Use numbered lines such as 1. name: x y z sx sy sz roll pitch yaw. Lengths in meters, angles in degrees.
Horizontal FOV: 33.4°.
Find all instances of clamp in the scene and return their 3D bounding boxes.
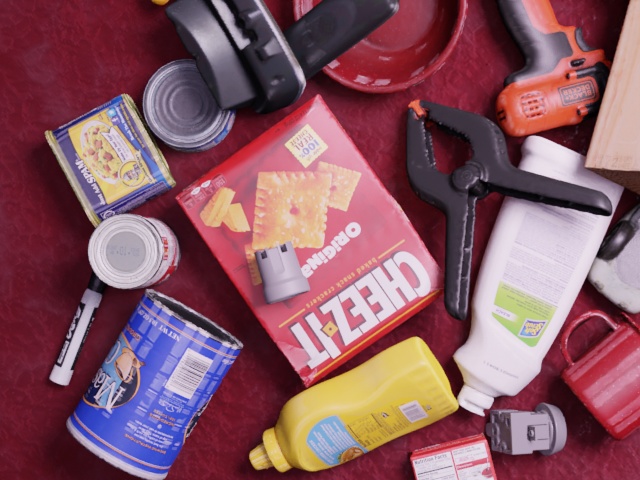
1. clamp: 0.146 -0.052 0.943 0.165 0.036 0.210 -30 60 12

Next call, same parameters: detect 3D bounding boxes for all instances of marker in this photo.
1. marker: -0.224 0.078 1.007 0.020 0.020 0.121 22 90 2

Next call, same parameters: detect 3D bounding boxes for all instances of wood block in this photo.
1. wood block: 0.310 -0.143 0.903 0.090 0.090 0.206 19 85 -34

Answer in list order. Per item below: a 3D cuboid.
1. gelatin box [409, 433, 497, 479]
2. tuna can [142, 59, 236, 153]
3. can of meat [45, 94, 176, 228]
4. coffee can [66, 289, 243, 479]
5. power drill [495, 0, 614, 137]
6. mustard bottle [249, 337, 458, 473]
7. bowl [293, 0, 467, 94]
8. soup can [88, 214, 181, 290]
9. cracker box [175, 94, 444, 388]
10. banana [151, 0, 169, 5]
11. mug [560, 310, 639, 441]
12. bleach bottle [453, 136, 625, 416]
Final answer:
1. gelatin box: 0.128 0.232 0.990 0.073 0.030 0.089 -15 89 3
2. tuna can: -0.122 -0.126 1.000 0.086 0.034 0.086 0 89 1
3. can of meat: -0.192 -0.074 0.990 0.084 0.057 0.102 -28 89 -1
4. coffee can: -0.148 0.130 0.962 0.103 0.103 0.140 31 90 2
5. power drill: 0.230 -0.200 0.976 0.184 0.057 0.187 -16 86 -12
6. mustard bottle: 0.023 0.161 0.964 0.192 0.096 0.058 -27 49 8
7. bowl: 0.059 -0.216 0.972 0.162 0.055 0.162 4 103 17
8. soup can: -0.166 0.010 0.965 0.068 0.102 0.068 0 89 1
9. cracker box: -0.006 0.001 0.976 0.164 0.072 0.214 -35 89 1
10. banana: -0.096 -0.304 0.990 0.198 0.070 0.037 -44 130 7
11. mug: 0.264 0.117 0.959 0.081 0.093 0.117 -41 94 6
12. bleach bottle: 0.183 0.039 0.977 0.102 0.068 0.251 25 93 5
